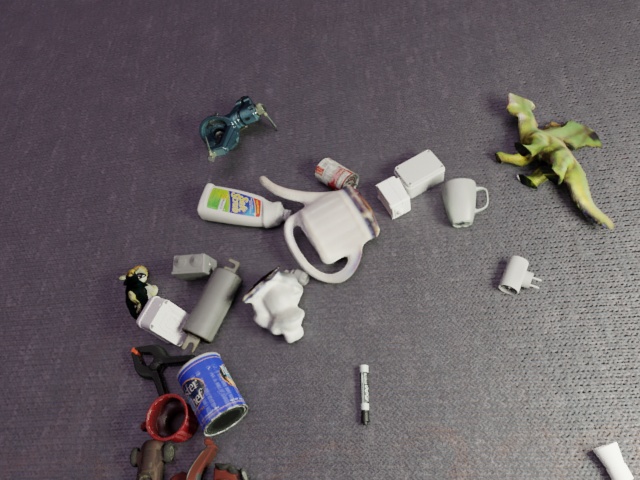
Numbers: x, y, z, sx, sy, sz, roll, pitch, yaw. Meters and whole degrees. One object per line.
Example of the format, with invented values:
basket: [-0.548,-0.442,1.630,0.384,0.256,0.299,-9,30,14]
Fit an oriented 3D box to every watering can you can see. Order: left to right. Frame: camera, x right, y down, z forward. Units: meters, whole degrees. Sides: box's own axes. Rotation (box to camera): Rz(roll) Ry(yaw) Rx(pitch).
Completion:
watering can: [0.004,-0.064,1.277,0.225,0.102,0.352,-29,70,-5]

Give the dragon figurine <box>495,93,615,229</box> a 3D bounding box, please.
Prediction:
dragon figurine: [0.599,-0.217,1.263,0.245,0.119,0.415,-35,67,-19]

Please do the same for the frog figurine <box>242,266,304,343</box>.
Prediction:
frog figurine: [-0.089,0.155,1.200,0.139,0.121,0.159,-43,96,-22]
